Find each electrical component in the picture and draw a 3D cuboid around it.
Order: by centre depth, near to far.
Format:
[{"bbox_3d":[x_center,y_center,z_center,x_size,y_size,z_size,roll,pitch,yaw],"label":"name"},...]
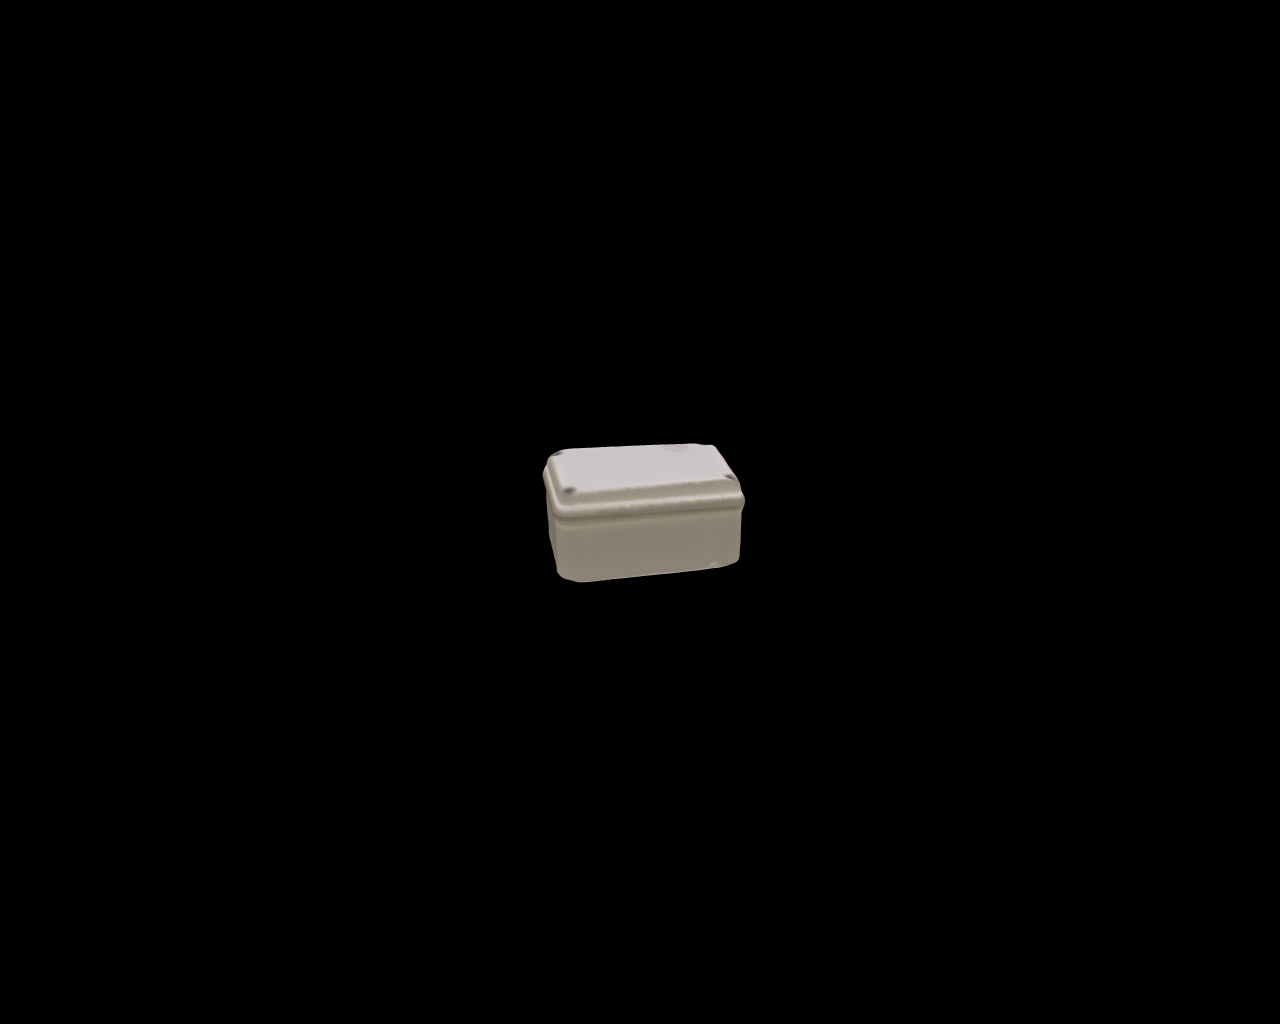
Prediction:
[{"bbox_3d":[0.001,-0.003,0.650,0.113,0.057,0.078,-4,24,-9],"label":"electrical component"}]
